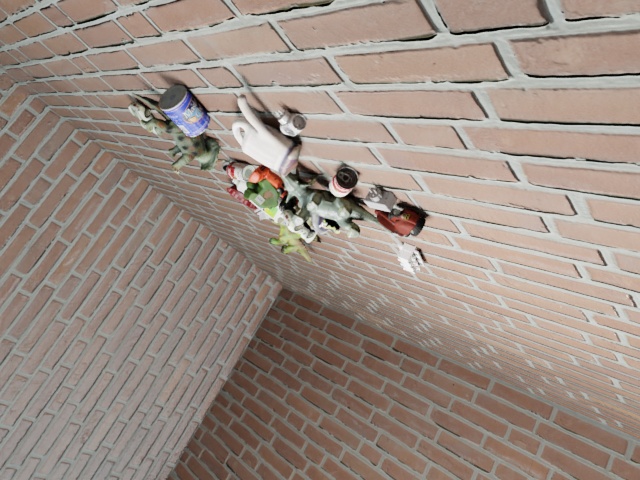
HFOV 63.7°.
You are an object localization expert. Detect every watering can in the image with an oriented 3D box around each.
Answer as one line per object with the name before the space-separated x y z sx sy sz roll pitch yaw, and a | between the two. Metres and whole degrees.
watering can | -0.158 -0.292 1.495 0.224 0.105 0.344 31 167 -2

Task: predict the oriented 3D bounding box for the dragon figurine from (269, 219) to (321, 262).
dragon figurine | -0.097 0.001 2.443 0.242 0.124 0.405 1 150 49

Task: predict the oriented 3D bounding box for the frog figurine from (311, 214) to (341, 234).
frog figurine | 0.006 -0.093 1.847 0.161 0.124 0.135 26 134 54
